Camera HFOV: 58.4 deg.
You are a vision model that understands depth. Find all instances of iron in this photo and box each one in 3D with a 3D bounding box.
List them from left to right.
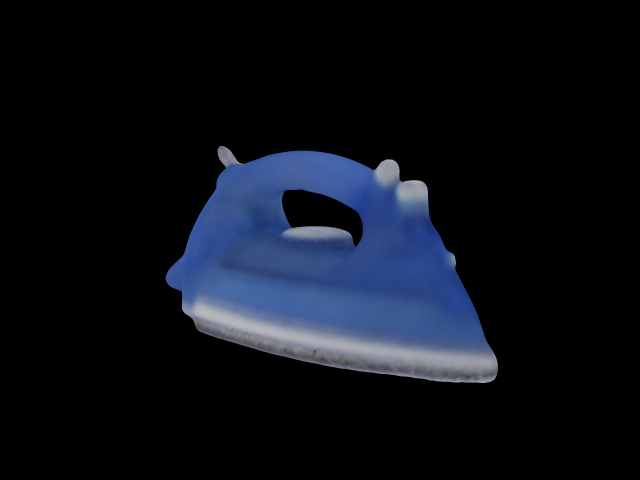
[{"bbox_3d":[0.004,0.001,0.400,0.257,0.141,0.119,5,8,40],"label":"iron"}]
